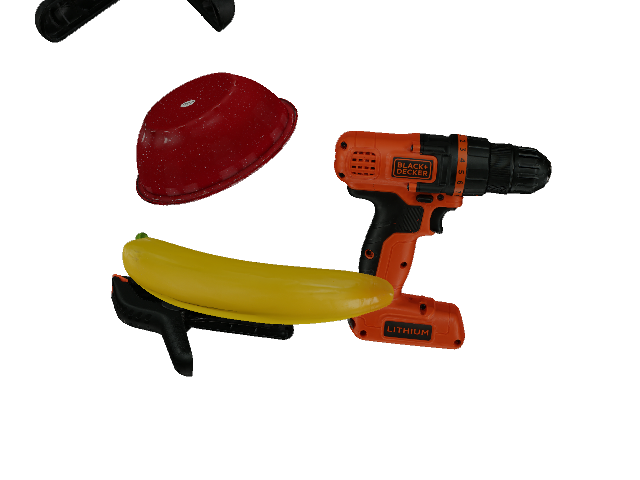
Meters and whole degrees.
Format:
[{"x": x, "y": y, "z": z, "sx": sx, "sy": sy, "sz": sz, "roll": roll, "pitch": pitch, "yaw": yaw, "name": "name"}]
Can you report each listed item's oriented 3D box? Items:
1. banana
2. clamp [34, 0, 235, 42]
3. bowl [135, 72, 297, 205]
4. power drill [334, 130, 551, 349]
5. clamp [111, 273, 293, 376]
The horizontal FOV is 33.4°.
[{"x": -0.055, "y": 0.023, "z": 0.680, "sx": 0.198, "sy": 0.037, "sz": 0.069, "roll": 13, "pitch": 34, "yaw": 24, "name": "banana"}, {"x": -0.096, "y": -0.178, "z": 0.676, "sx": 0.120, "sy": 0.171, "sz": 0.039, "roll": 8, "pitch": -42, "yaw": 10, "name": "clamp"}, {"x": -0.104, "y": -0.101, "z": 0.947, "sx": 0.162, "sy": 0.055, "sz": 0.162, "roll": -20, "pitch": 32, "yaw": 13, "name": "bowl"}, {"x": 0.099, "y": -0.002, "z": 0.930, "sx": 0.184, "sy": 0.188, "sz": 0.057, "roll": 6, "pitch": 17, "yaw": 3, "name": "power drill"}, {"x": -0.156, "y": 0.084, "z": 1.136, "sx": 0.210, "sy": 0.036, "sz": 0.164, "roll": 18, "pitch": 21, "yaw": 28, "name": "clamp"}]
